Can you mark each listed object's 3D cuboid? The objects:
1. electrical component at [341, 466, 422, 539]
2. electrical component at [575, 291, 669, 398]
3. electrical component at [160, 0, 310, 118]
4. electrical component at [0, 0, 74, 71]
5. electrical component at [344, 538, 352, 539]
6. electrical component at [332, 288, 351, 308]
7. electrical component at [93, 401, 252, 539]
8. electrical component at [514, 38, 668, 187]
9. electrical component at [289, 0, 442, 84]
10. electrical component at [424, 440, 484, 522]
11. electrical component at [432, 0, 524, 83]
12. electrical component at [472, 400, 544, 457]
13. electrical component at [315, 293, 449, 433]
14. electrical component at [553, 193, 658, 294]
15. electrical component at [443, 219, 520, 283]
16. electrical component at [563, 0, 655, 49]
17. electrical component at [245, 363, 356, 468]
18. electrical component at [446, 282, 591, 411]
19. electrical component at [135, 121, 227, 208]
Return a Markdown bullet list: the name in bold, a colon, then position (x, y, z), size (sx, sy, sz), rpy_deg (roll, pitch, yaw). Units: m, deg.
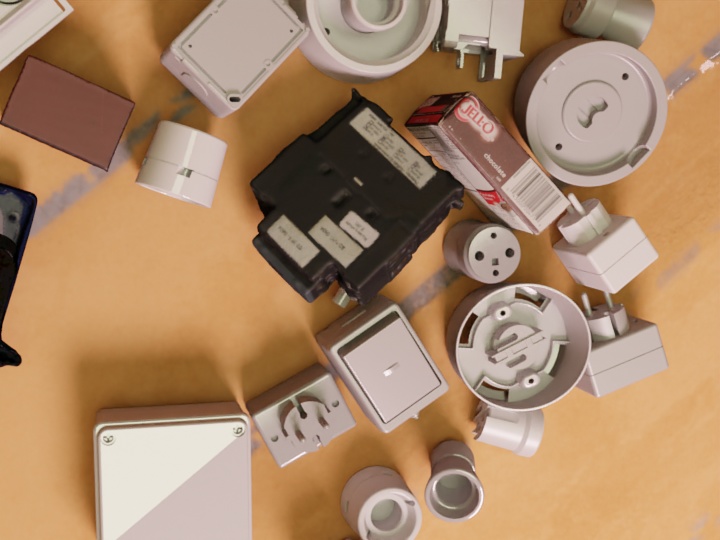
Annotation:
- **electrical component**: position (0.017, 0.183, 0.820), size (0.055, 0.047, 0.055), rpy_deg (-2, 97, -14)
- **electrical component**: position (0.195, 0.050, 0.849), size (0.066, 0.047, 0.076), rpy_deg (-21, 101, -11)
- **electrical component**: position (-0.085, -0.161, 0.752), size (0.062, 0.061, 0.096), rpy_deg (44, 77, -15)
- **electrical component**: position (-0.261, -0.161, 0.704), size (0.121, 0.063, 0.078), rpy_deg (-42, 104, -6)
- **electrical component**: position (-0.002, 0.249, 0.797), size (0.061, 0.096, 0.061), rpy_deg (-31, 102, -10)
- **electrical component**: position (0.000, 0.000, 0.802), size (0.035, 0.035, 0.061), rpy_deg (32, 90, -15)
- **electrical component**: position (-0.135, 0.154, 0.775), size (0.109, 0.056, 0.108), rpy_deg (-2, 97, -14)
- **electrical component**: position (0.169, -0.123, 0.812), size (0.108, 0.060, 0.108), rpy_deg (-3, 111, -8)
- **electrical component**: position (0.006, -0.189, 0.768), size (0.108, 0.060, 0.108), rpy_deg (-2, 97, -14)
- **electrical component**: position (0.071, 0.158, 0.821), size (0.044, 0.065, 0.044), rpy_deg (1, 105, 3)
- **electrical component**: position (0.087, -0.183, 0.798), size (0.064, 0.042, 0.081), rpy_deg (4, 95, -12)
- **electrical component**: position (0.116, 0.122, 0.842), size (0.046, 0.040, 0.040), rpy_deg (15, 93, -9)
- **electrical component**: position (0.021, 0.075, 0.801), size (0.062, 0.061, 0.096), rpy_deg (-34, 103, -8)
- **electrical component**: position (0.177, -0.029, 0.826), size (0.047, 0.066, 0.076), rpy_deg (-39, 104, -7)
- **electrical component**: position (0.092, -0.014, 0.812), size (0.045, 0.055, 0.045), rpy_deg (-2, 97, -14)
- **electrical component**: position (0.190, -0.194, 0.821), size (0.055, 0.045, 0.045), rpy_deg (18, 92, -15)
- **electrical component**: position (-0.040, 0.109, 0.782), size (0.066, 0.077, 0.047), rpy_deg (-29, 102, -9)
- **electrical component**: position (0.118, 0.056, 0.821), size (0.099, 0.064, 0.099), rpy_deg (-2, 97, -14)
- **electrical component**: position (-0.124, -0.074, 0.753), size (0.055, 0.055, 0.047), rpy_deg (19, 88, -15)
